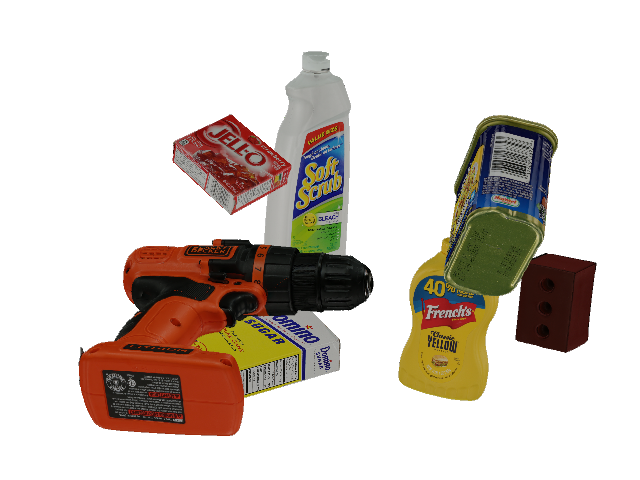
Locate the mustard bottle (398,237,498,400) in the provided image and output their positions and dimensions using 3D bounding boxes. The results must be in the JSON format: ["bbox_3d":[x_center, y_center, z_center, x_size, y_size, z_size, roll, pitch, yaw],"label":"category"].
[{"bbox_3d":[0.144,0.074,1.165,0.096,0.192,0.058,12,15,20],"label":"mustard bottle"}]

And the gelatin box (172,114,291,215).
[{"bbox_3d":[-0.084,-0.074,1.004,0.073,0.030,0.089,-31,62,-35],"label":"gelatin box"}]

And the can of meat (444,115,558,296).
[{"bbox_3d":[0.123,-0.021,0.739,0.057,0.084,0.102,14,-35,1],"label":"can of meat"}]

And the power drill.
[{"bbox_3d":[-0.066,0.058,0.718,0.184,0.057,0.187,0,23,12],"label":"power drill"}]

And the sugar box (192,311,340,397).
[{"bbox_3d":[-0.078,0.114,1.072,0.176,0.048,0.093,-16,32,-25],"label":"sugar box"}]

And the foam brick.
[{"bbox_3d":[0.215,0.056,0.977,0.053,0.078,0.051,12,17,34],"label":"foam brick"}]

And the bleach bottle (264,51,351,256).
[{"bbox_3d":[-0.016,-0.088,1.216,0.102,0.251,0.068,-8,22,-26],"label":"bleach bottle"}]
